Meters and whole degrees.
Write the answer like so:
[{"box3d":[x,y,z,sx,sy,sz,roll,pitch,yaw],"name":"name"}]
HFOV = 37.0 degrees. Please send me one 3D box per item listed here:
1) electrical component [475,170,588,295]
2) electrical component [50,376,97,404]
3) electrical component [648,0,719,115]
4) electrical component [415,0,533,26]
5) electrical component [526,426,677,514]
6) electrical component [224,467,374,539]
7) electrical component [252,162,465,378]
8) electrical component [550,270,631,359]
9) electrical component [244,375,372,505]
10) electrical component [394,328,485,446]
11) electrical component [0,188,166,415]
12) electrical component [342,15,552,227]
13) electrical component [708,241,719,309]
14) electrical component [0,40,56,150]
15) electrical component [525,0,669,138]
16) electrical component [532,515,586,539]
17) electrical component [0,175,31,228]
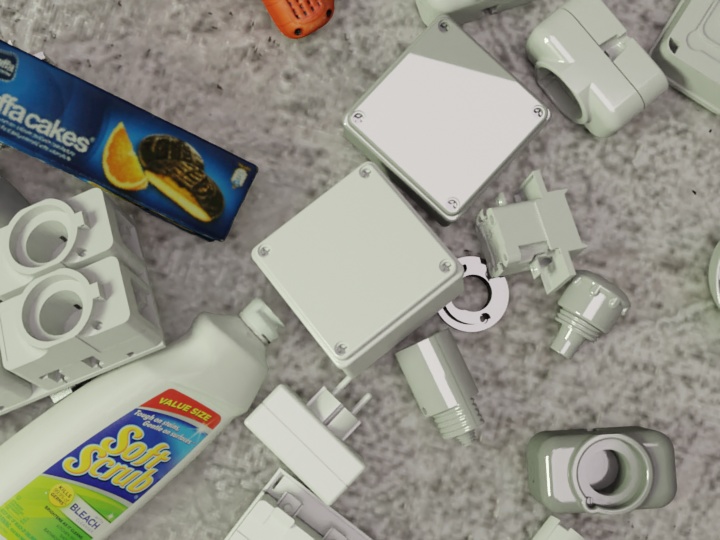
[{"box3d":[0.119,-0.024,0.766,0.064,0.042,0.081,-12,73,-16],"name":"electrical component"},{"box3d":[-0.198,0.059,0.760,0.055,0.048,0.066,-32,87,4],"name":"electrical component"},{"box3d":[0.271,-0.179,0.785,0.078,0.057,0.113,33,85,1],"name":"electrical component"},{"box3d":[0.088,-0.218,0.782,0.095,0.059,0.053,-19,86,-3],"name":"electrical component"},{"box3d":[0.170,0.140,0.757,0.095,0.059,0.053,-3,86,-2],"name":"electrical component"},{"box3d":[-0.032,0.207,0.744,0.121,0.063,0.078,38,86,1],"name":"electrical component"},{"box3d":[0.000,0.000,0.753,0.109,0.056,0.108,-38,72,-4],"name":"electrical component"},{"box3d":[0.161,0.034,0.773,0.048,0.048,0.062,32,92,1],"name":"electrical component"},{"box3d":[-0.025,0.108,0.760,0.083,0.047,0.075,44,85,2],"name":"electrical component"},{"box3d":[0.061,0.087,0.766,0.043,0.043,0.081,-25,87,-3],"name":"electrical component"},{"box3d":[-0.237,0.030,0.720,0.186,0.060,0.105,-22,63,6],"name":"electrical component"},{"box3d":[0.061,-0.105,0.774,0.109,0.056,0.108,43,86,2],"name":"electrical component"},{"box3d":[0.299,0.006,0.765,0.099,0.064,0.099,1,96,6],"name":"electrical component"},{"box3d":[-0.256,-0.123,0.774,0.081,0.042,0.063,-23,90,-3],"name":"electrical component"},{"box3d":[0.167,-0.146,0.781,0.059,0.053,0.095,-39,88,-4],"name":"electrical component"},{"box3d":[0.136,0.203,0.762,0.040,0.040,0.046,38,80,1],"name":"electrical component"},{"box3d":[-0.272,-0.057,0.757,0.043,0.077,0.079,-34,48,13],"name":"electrical component"}]
